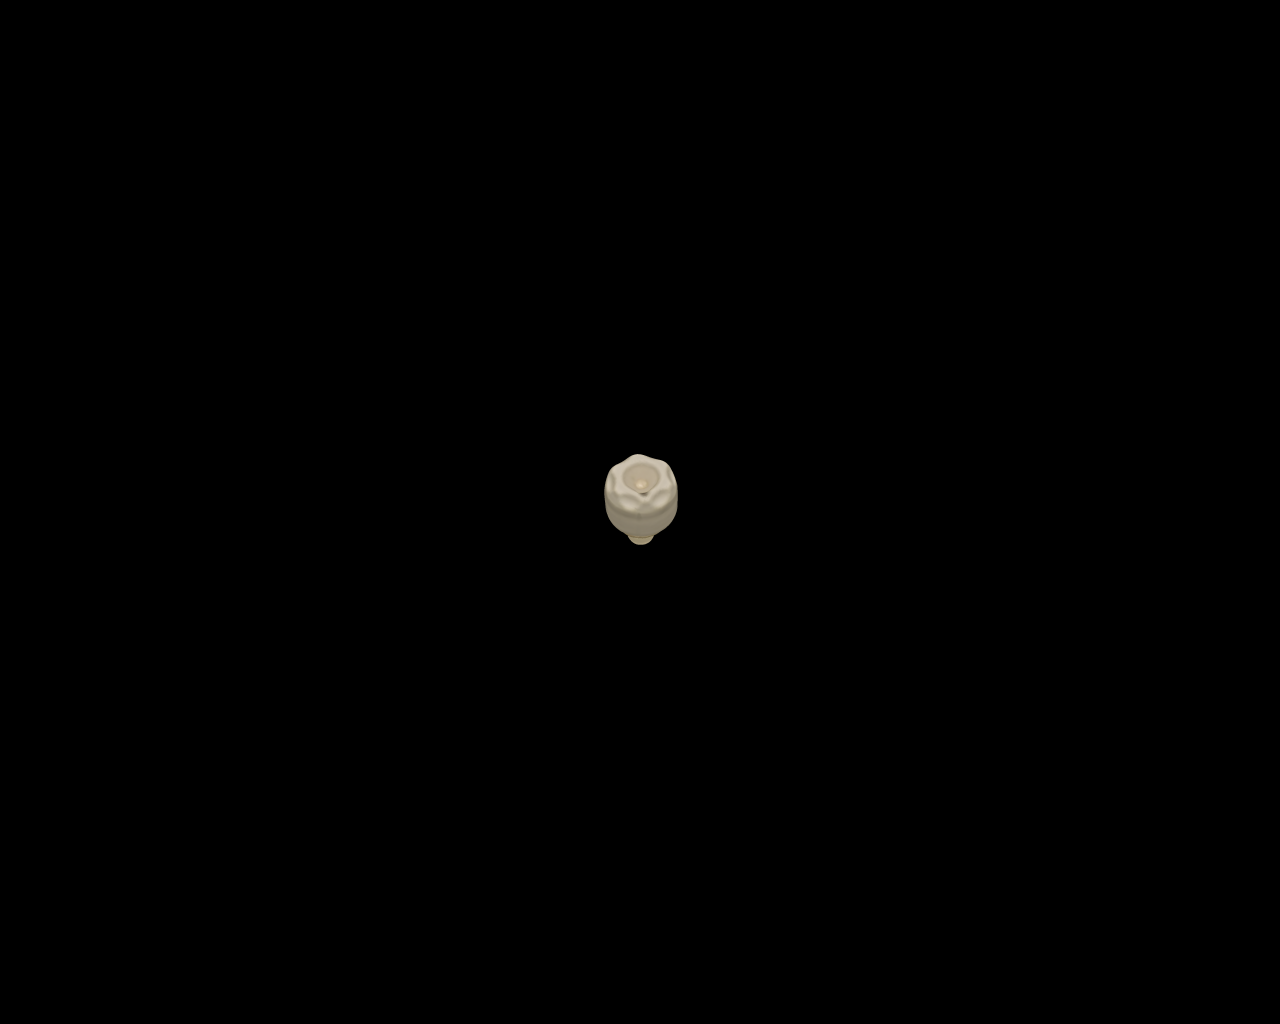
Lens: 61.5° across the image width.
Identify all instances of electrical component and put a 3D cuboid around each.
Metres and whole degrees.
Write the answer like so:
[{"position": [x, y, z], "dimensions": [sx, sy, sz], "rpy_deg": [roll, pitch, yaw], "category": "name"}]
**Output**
[{"position": [0.001, -0.003, 0.650], "dimensions": [0.043, 0.043, 0.062], "rpy_deg": [0, -38, 0], "category": "electrical component"}]
